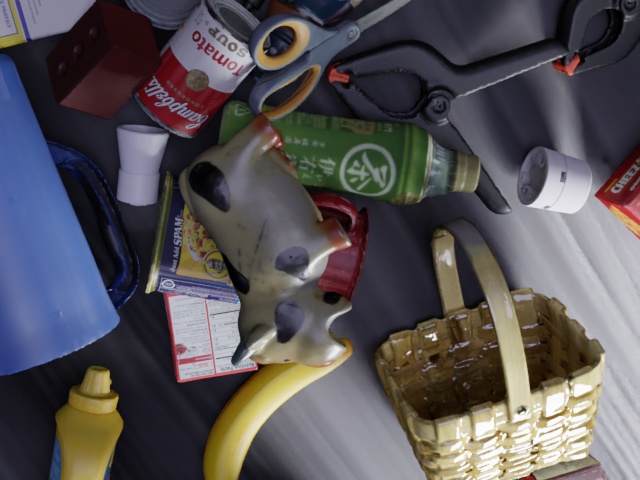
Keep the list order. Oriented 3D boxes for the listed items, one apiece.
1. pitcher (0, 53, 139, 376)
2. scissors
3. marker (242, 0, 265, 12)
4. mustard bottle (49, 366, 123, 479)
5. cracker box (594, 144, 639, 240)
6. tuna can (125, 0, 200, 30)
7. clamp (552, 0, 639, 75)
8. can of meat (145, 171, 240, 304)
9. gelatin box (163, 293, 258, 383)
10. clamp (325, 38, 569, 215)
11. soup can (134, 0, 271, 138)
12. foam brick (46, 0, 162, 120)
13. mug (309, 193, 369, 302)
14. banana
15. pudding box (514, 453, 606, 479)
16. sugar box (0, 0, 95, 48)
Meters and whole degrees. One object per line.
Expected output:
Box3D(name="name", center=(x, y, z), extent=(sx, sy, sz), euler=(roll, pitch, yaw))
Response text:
Box3D(name="pitcher", center=(-0.252, -0.024, 0.858), extent=(0.145, 0.149, 0.243), euler=(-15, 100, 8))
Box3D(name="scissors", center=(0.012, -0.178, 0.868), extent=(0.201, 0.016, 0.096), euler=(-45, 144, -14))
Box3D(name="marker", center=(-0.028, -0.245, 0.906), extent=(0.020, 0.020, 0.121), euler=(35, 92, -15))
Box3D(name="mustard bottle", center=(-0.206, 0.201, 0.915), extent=(0.058, 0.096, 0.192), euler=(10, 98, -12))
Box3D(name="cracker box", center=(0.391, -0.031, 1.002), extent=(0.213, 0.072, 0.164), euler=(40, 92, -16))
Box3D(name="tuna can", center=(-0.124, -0.218, 0.886), extent=(0.086, 0.034, 0.086), euler=(-2, 101, -11))
Box3D(name="clamp", center=(0.268, -0.226, 0.957), extent=(0.171, 0.039, 0.120), euler=(-42, 105, -1))
Box3D(name="can of meat", center=(-0.098, 0.000, 0.905), extent=(0.084, 0.057, 0.102), euler=(10, 76, -10))
Box3D(name="gelatin box", center=(-0.098, 0.077, 0.948), extent=(0.073, 0.030, 0.089), euler=(-9, 101, -11))
Box3D(name="clamp", center=(0.105, -0.111, 0.948), extent=(0.210, 0.036, 0.165), euler=(7, 105, -9))
Box3D(name="soup can", center=(-0.096, -0.142, 0.870), extent=(0.068, 0.068, 0.102), euler=(37, 115, -15))
Box3D(name="foam brick", center=(-0.174, -0.144, 0.856), extent=(0.051, 0.053, 0.078), euler=(16, 134, -45))
Box3D(name="mug", center=(-0.006, 0.001, 0.913), extent=(0.081, 0.117, 0.093), euler=(13, 53, -8))
Box3D(name="banana", center=(-0.050, 0.158, 0.966), extent=(0.069, 0.037, 0.198), euler=(34, 88, -7))
Box3D(name="pudding box", center=(0.199, 0.224, 1.001), extent=(0.113, 0.090, 0.039), euler=(-13, 101, -8))
Box3D(name="sugar box", center=(-0.270, -0.199, 0.856), extent=(0.176, 0.048, 0.093), euler=(-16, 103, -11))
